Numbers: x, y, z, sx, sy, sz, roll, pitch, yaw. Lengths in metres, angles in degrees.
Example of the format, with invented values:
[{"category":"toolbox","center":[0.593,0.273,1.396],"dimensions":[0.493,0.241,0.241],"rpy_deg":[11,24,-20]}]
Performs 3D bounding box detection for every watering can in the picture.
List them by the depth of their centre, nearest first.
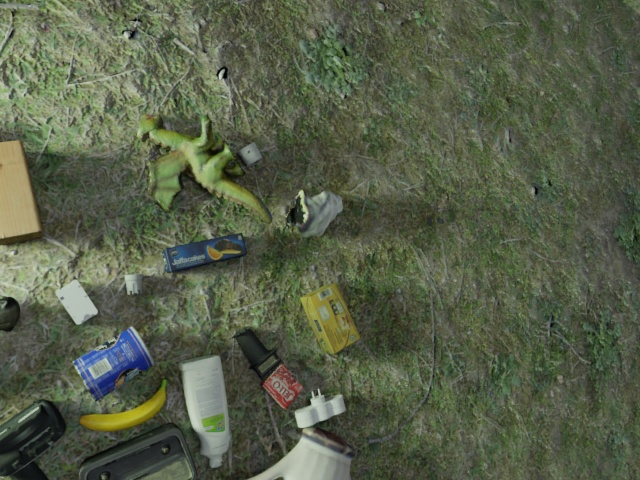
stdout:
[{"category":"watering can","center":[-0.045,0.574,1.272],"dimensions":[0.345,0.103,0.228],"rpy_deg":[30,67,-18]}]

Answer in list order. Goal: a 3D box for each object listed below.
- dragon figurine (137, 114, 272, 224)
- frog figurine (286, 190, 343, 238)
[{"category":"dragon figurine","center":[-0.321,-0.163,1.326],"dimensions":[0.244,0.122,0.410],"rpy_deg":[-32,92,-11]},{"category":"frog figurine","center":[0.004,-0.072,1.440],"dimensions":[0.159,0.124,0.135],"rpy_deg":[1,112,-35]}]
